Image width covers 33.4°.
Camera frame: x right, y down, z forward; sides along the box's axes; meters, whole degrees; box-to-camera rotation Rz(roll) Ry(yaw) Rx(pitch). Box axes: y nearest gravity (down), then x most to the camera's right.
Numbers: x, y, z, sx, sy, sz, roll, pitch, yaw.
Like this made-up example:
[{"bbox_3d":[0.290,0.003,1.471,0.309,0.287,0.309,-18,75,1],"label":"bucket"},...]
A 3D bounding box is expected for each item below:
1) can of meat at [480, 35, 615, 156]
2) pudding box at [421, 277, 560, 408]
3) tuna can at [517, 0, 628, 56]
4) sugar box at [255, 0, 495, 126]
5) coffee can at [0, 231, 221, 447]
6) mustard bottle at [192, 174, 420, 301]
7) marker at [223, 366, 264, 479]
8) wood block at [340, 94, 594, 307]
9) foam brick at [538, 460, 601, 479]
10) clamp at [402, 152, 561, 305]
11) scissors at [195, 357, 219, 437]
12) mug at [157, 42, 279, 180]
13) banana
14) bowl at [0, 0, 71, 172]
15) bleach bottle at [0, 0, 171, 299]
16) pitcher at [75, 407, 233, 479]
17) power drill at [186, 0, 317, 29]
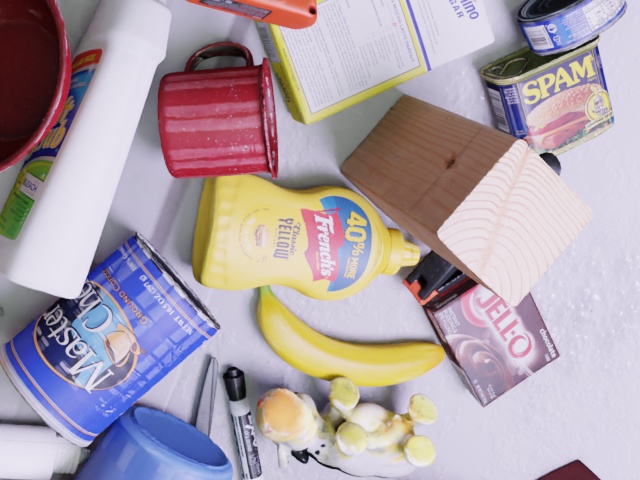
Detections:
[{"bbox_3d":[0.198,-0.123,0.919,0.102,0.057,0.084,-25,115,-10],"label":"can of meat"},{"bbox_3d":[0.156,0.082,0.976,0.090,0.039,0.113,-32,113,-7],"label":"pudding box"},{"bbox_3d":[0.208,-0.190,0.886,0.086,0.086,0.033,-35,111,-6],"label":"tuna can"},{"bbox_3d":[0.046,-0.170,0.860,0.176,0.048,0.093,-25,110,-13],"label":"sugar box"},{"bbox_3d":[-0.163,0.077,0.833,0.140,0.103,0.102,-41,114,-3],"label":"coffee can"},{"bbox_3d":[-0.006,0.001,0.887,0.191,0.058,0.096,8,91,-21],"label":"mustard bottle"},{"bbox_3d":[-0.067,0.167,0.938,0.020,0.020,0.121,-14,110,-14],"label":"marker"},{"bbox_3d":[0.104,-0.039,0.831,0.090,0.206,0.091,41,91,-24],"label":"wood block"},{"bbox_3d":[0.254,0.270,1.057,0.051,0.053,0.078,-20,111,-12],"label":"foam brick"},{"bbox_3d":[0.150,-0.006,0.934,0.172,0.039,0.120,-40,155,14],"label":"clamp"},{"bbox_3d":[-0.093,0.206,0.943,0.096,0.016,0.202,21,99,-23],"label":"scissors"},{"bbox_3d":[-0.077,-0.101,0.818,0.081,0.093,0.117,-4,69,3],"label":"mug"},{"bbox_3d":[0.020,0.093,0.935,0.197,0.037,0.070,25,97,-23],"label":"banana"},{"bbox_3d":[-0.233,-0.118,0.752,0.162,0.055,0.162,-1,86,21],"label":"bowl"},{"bbox_3d":[-0.172,-0.088,0.794,0.068,0.103,0.251,21,92,-32],"label":"bleach bottle"},{"bbox_3d":[-0.179,0.260,0.862,0.145,0.149,0.243,30,94,-4],"label":"pitcher"},{"bbox_3d":[-0.024,-0.256,0.786,0.184,0.057,0.187,10,87,-13],"label":"power drill"}]
